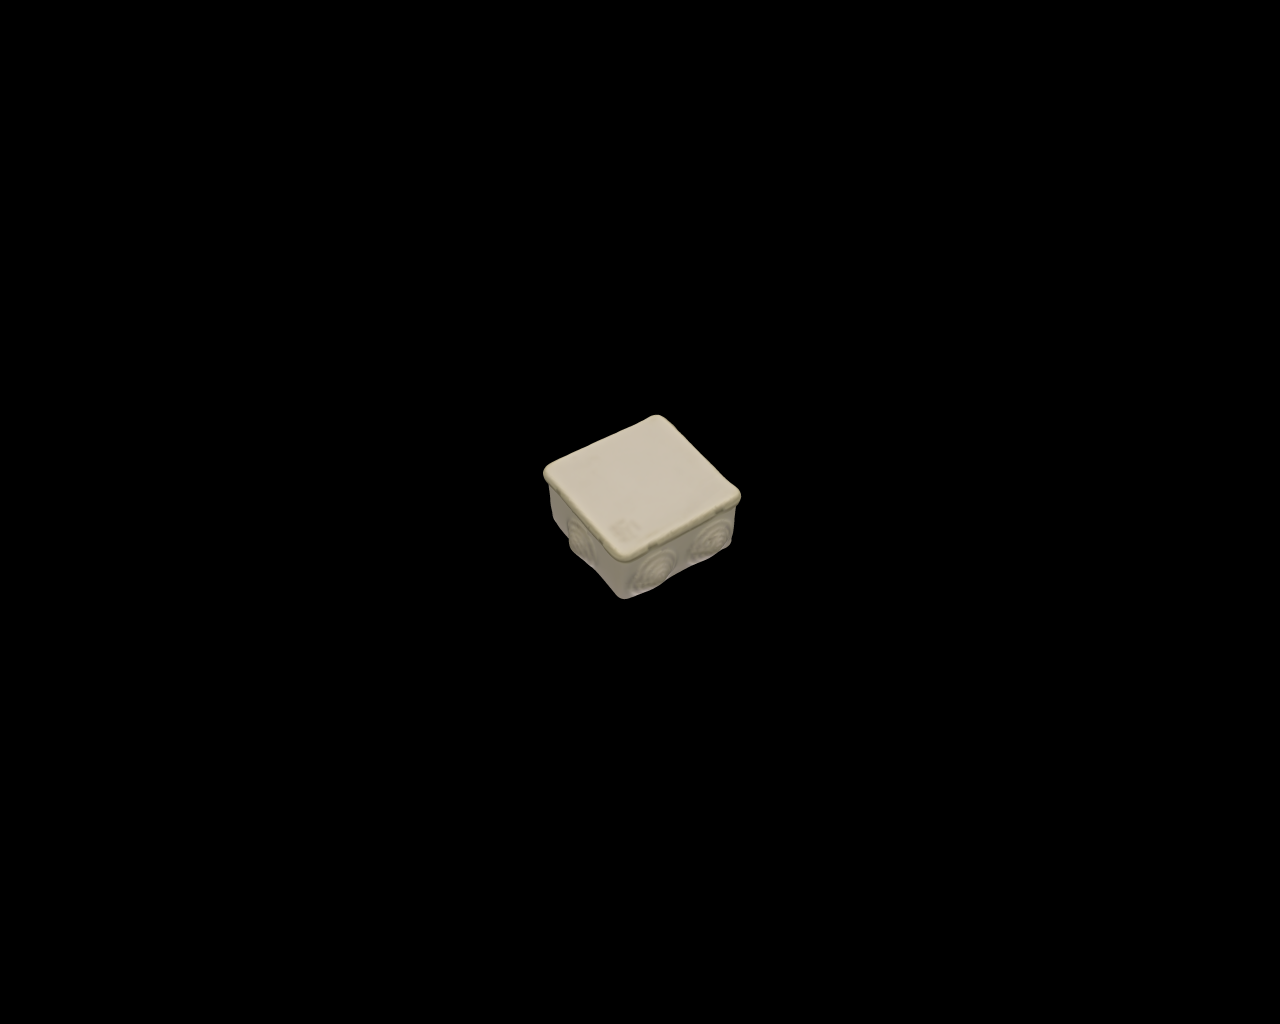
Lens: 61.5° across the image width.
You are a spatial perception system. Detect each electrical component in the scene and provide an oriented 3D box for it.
[{"bbox_3d":[0.001,-0.003,0.650,0.100,0.048,0.100,-27,53,-22],"label":"electrical component"}]
